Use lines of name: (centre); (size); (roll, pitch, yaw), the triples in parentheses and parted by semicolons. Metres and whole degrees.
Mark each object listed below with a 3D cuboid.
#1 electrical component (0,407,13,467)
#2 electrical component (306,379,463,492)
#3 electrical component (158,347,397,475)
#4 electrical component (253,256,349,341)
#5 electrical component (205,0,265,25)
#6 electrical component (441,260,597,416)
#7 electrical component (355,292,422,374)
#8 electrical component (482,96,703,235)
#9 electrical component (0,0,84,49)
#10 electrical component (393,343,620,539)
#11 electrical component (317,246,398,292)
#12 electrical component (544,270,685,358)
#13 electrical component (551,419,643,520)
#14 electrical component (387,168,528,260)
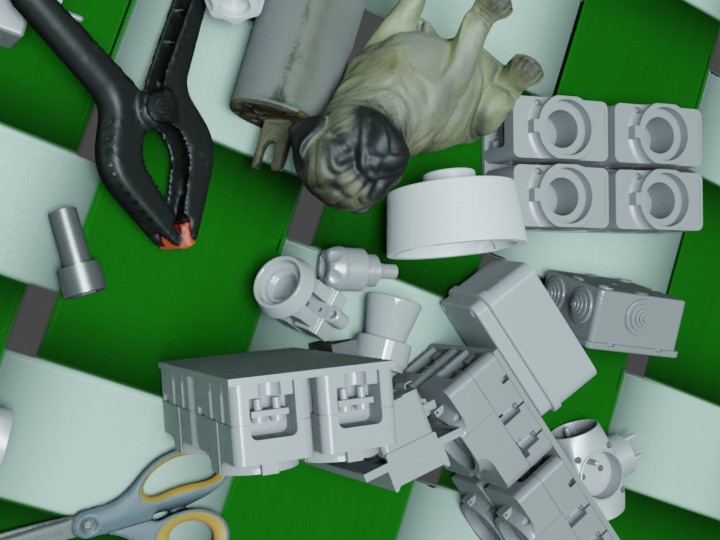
electrical component: (-0.269, 0.088, 0.710); (0.077, 0.044, 0.079); (15, 83, -22)
electrical component: (0.010, 0.117, 0.785); (0.079, 0.121, 0.063); (-22, 95, -22)
electrical component: (-0.061, 0.091, 0.720); (0.105, 0.186, 0.060); (-5, 90, -23)
electrical component: (-0.047, 0.020, 0.792); (0.048, 0.066, 0.055); (-62, 143, -12)
electrical component: (-0.091, -0.211, 0.772); (0.043, 0.043, 0.062); (7, 56, -23)
electrical component: (0.125, 0.054, 0.856); (0.057, 0.078, 0.113); (-36, 102, -13)
electrical component: (0.020, 0.049, 0.832); (0.045, 0.045, 0.055); (17, 82, -22)
electrical component: (0.199, -0.085, 0.903); (0.186, 0.060, 0.105); (0, 89, -23)
electrical component: (-0.223, -0.193, 0.735); (0.076, 0.047, 0.083); (17, 82, -27)
electrical component: (0.107, 0.151, 0.833); (0.060, 0.105, 0.186); (-38, 103, -19)
electrical component: (0.000, 0.000, 0.831); (0.061, 0.035, 0.035); (3, 88, -25)
electrical component: (0.205, 0.034, 0.883); (0.100, 0.100, 0.048); (7, 99, -23)
electrical component: (0.206, 0.163, 0.908); (0.079, 0.044, 0.077); (-21, 97, -22)
electrical component: (0.071, -0.045, 0.825); (0.108, 0.108, 0.060); (-3, 84, -23)
